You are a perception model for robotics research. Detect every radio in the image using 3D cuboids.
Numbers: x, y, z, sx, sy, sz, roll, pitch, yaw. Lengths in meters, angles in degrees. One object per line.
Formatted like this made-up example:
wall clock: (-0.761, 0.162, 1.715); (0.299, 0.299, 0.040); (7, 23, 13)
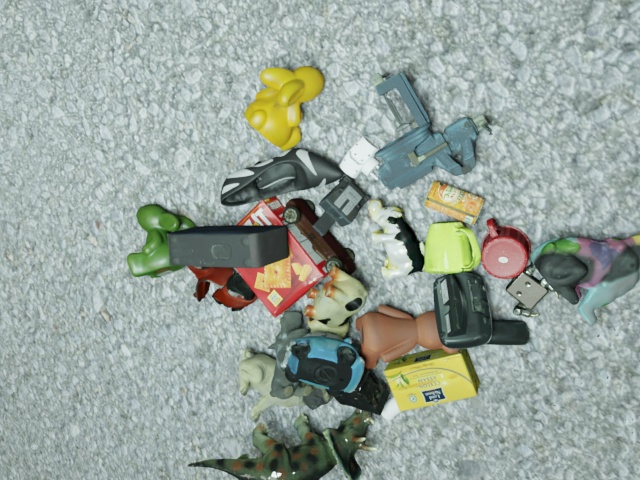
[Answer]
radio: (-0.191, 0.012, 1.104); (0.230, 0.131, 0.073); (-1, 99, 23)

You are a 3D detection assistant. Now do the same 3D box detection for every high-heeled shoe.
high-heeled shoe: (-0.086, -0.114, 1.100); (0.249, 0.145, 0.086); (7, 136, 30)

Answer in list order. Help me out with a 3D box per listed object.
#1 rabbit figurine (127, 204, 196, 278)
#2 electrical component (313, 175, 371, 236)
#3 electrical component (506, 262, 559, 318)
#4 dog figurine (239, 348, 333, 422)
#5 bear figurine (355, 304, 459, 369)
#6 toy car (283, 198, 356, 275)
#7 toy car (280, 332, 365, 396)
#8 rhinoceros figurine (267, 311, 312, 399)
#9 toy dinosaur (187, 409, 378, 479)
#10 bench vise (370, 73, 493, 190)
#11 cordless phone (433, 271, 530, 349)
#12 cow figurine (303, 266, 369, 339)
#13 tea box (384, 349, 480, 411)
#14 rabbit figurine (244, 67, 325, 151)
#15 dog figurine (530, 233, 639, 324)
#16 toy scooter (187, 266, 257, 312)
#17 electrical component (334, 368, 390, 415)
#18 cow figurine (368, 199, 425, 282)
rabbit figurine: (-0.380, -0.010, 1.261); (0.159, 0.121, 0.170); (-20, 79, 20)
electrical component: (0.036, -0.064, 1.081); (0.075, 0.048, 0.119); (47, 70, -8)
electrical component: (0.400, 0.098, 1.018); (0.078, 0.045, 0.102); (44, 113, 5)
dog figurine: (-0.077, 0.312, 1.232); (0.191, 0.121, 0.172); (-20, 103, 12)
bear figurine: (0.178, 0.192, 1.104); (0.196, 0.131, 0.120); (-3, 65, -7)
toy car: (-0.002, -0.003, 1.128); (0.053, 0.089, 0.202); (-40, 88, 24)
toy car: (0.006, 0.236, 1.079); (0.162, 0.103, 0.109); (14, 115, -3)
rhinoceros figurine: (-0.063, 0.249, 1.164); (0.112, 0.073, 0.190); (-3, 78, 51)
toy dinosaur: (-0.063, 0.478, 1.154); (0.405, 0.192, 0.131); (-14, 102, -21)
bench vise: (0.182, -0.212, 0.992); (0.224, 0.129, 0.240); (-28, 98, 25)
cordless phone: (0.317, 0.136, 1.037); (0.184, 0.088, 0.146); (5, 63, -14)
cow figurine: (0.034, 0.145, 1.117); (0.127, 0.085, 0.195); (26, 137, -12)
tea box: (0.231, 0.283, 1.114); (0.170, 0.068, 0.098); (-22, 94, 23)
rabbit figurine: (-0.069, -0.284, 1.070); (0.173, 0.162, 0.122); (-40, 74, 7)
dog figurine: (0.505, 0.023, 0.924); (0.191, 0.108, 0.219); (41, 110, -13)
toy scooter: (-0.237, 0.112, 1.251); (0.184, 0.075, 0.135); (31, 129, 2)
electrical component: (0.080, 0.321, 1.152); (0.115, 0.058, 0.134); (2, 139, 44)
cow figurine: (0.155, -0.008, 1.077); (0.098, 0.068, 0.167); (-13, 101, 17)
